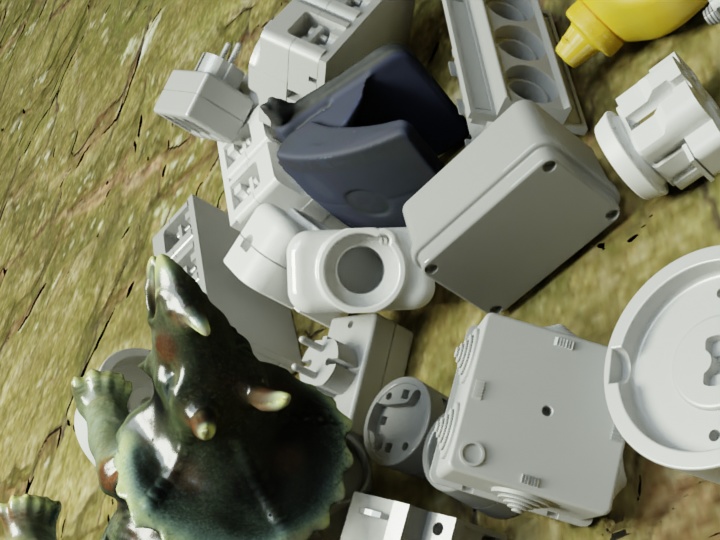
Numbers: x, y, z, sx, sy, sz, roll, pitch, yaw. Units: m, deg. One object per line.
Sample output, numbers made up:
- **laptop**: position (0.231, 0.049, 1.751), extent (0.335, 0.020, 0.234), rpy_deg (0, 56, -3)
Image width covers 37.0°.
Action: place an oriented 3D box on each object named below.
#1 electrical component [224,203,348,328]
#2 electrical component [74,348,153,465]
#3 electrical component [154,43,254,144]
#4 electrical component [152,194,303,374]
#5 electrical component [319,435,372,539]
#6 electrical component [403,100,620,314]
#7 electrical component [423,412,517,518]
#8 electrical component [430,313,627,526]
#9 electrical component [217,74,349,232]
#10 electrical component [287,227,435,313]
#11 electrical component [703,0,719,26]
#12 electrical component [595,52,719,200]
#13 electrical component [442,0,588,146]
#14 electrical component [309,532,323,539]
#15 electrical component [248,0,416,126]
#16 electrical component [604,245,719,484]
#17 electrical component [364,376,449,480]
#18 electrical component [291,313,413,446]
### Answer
- **electrical component**: position (-0.041, -0.005, 0.779), extent (0.059, 0.095, 0.054), rpy_deg (-57, 35, 5)
- **electrical component**: position (-0.172, 0.122, 0.848), extent (0.060, 0.108, 0.108), rpy_deg (-48, 37, 28)
- **electrical component**: position (-0.116, -0.147, 0.854), extent (0.066, 0.047, 0.076), rpy_deg (18, 81, 55)
- **electrical component**: position (-0.109, 0.025, 0.848), extent (0.062, 0.089, 0.150), rpy_deg (-43, 39, 23)
- **electrical component**: position (-0.013, 0.147, 0.671), extent (0.079, 0.044, 0.077), rpy_deg (59, 158, 14)
- **electrical component**: position (0.090, -0.035, 0.651), extent (0.113, 0.078, 0.057), rpy_deg (-42, 36, 25)
- **electrical component**: position (0.069, 0.107, 0.605), extent (0.055, 0.047, 0.055), rpy_deg (-30, 45, 36)
- **electrical component**: position (0.091, 0.076, 0.554), extent (0.048, 0.100, 0.099), rpy_deg (104, -178, -73)
- **electrical component**: position (-0.058, -0.084, 0.859), extent (0.062, 0.089, 0.150), rpy_deg (-43, 39, 24)
- **electrical component**: position (0.000, 0.000, 0.708), extent (0.059, 0.095, 0.053), rpy_deg (-171, 79, -88)
- **electrical component**: position (0.229, -0.161, 0.596), extent (0.081, 0.043, 0.043), rpy_deg (-30, 45, 36)
- **electrical component**: position (0.169, -0.076, 0.599), extent (0.057, 0.058, 0.078), rpy_deg (-37, 42, 26)
- **electrical component**: position (0.096, -0.129, 0.715), extent (0.063, 0.079, 0.121), rpy_deg (112, 159, -47)
- **electrical component**: position (-0.088, 0.203, 0.726), extent (0.109, 0.056, 0.108), rpy_deg (23, 85, 55)
- **electrical component**: position (-0.018, -0.178, 0.818), extent (0.150, 0.062, 0.089), rpy_deg (-54, -16, -35)
- **electrical component**: position (0.176, 0.049, 0.500), extent (0.108, 0.060, 0.108), rpy_deg (-30, 45, 36)
- **electrical component**: position (0.038, 0.098, 0.650), extent (0.055, 0.047, 0.055), rpy_deg (-30, 45, 36)
- **electrical component**: position (-0.014, 0.068, 0.711), extent (0.047, 0.076, 0.083), rpy_deg (-10, 59, 48)
